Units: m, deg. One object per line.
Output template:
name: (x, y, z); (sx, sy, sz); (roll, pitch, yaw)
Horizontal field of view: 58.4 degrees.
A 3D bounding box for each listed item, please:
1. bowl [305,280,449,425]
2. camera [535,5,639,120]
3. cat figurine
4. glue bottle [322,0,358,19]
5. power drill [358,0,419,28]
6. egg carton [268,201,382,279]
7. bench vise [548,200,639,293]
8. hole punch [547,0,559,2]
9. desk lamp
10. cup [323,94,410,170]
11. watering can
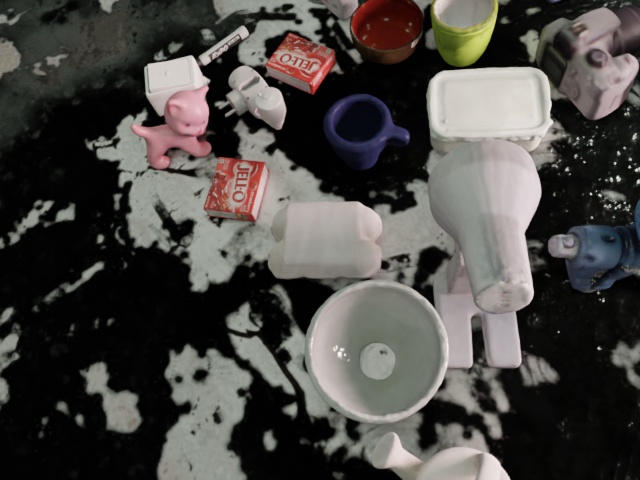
bowl: (0.068, 0.137, 0.687); (0.167, 0.075, 0.167); (-3, 66, 7)
camera: (0.399, -0.268, 0.801); (0.137, 0.101, 0.143); (-28, 66, -4)
cat figurine: (-0.211, -0.172, 0.837); (0.128, 0.118, 0.067); (-19, 65, 0)
glue bottle: (0.019, -0.428, 0.885); (0.037, 0.173, 0.078); (-38, 67, -8)
power drill: (0.102, -0.423, 0.851); (0.075, 0.209, 0.229); (-32, 66, -6)
egg carton: (0.007, 0.003, 0.757); (0.150, 0.069, 0.107); (-2, 67, 8)
bench vise: (0.372, -0.001, 0.623); (0.207, 0.220, 0.121); (-22, 65, -1)
hole punch: (0.379, -0.442, 0.884); (0.108, 0.091, 0.101); (-23, 65, -2)
desk lamp: (0.186, 0.024, 0.643); (0.118, 0.214, 0.203); (-4, 66, 7)
cup: (0.068, -0.137, 0.795); (0.117, 0.095, 0.092); (16, 70, 14)
watering can: (0.133, 0.255, 0.561); (0.172, 0.194, 0.101); (7, 68, 11)
